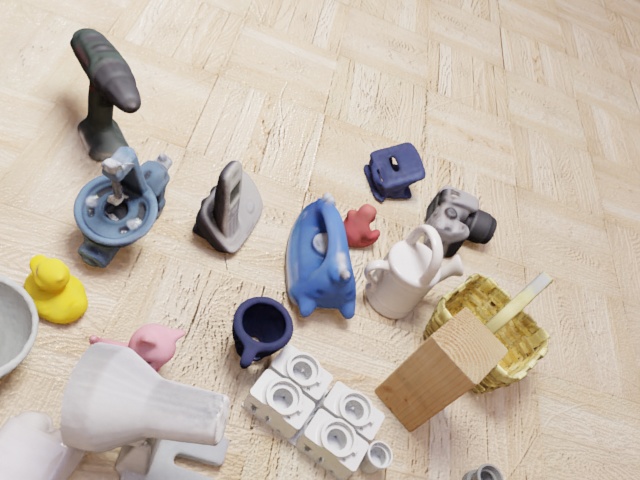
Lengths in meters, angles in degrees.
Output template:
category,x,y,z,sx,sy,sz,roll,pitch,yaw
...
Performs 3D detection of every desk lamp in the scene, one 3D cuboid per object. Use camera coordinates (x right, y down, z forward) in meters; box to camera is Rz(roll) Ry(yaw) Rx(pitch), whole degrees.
category,x,y,z,sx,sy,sz,roll,pitch,yaw
desk lamp,-0.199,0.225,0.696,0.203,0.213,0.118,20,50,-8

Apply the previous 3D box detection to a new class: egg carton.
category,x,y,z,sx,sy,sz,roll,pitch,yaw
egg carton,-0.358,0.282,0.680,0.107,0.069,0.150,27,49,-2

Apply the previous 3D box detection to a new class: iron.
category,x,y,z,sx,sy,sz,roll,pitch,yaw
iron,0.009,0.004,1.000,0.119,0.141,0.258,5,53,-19

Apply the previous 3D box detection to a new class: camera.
category,x,y,z,sx,sy,sz,roll,pitch,yaw
camera,0.295,-0.036,1.179,0.137,0.100,0.143,22,49,-7

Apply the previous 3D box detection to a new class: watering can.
category,x,y,z,sx,sy,sz,roll,pitch,yaw
watering can,0.166,0.047,0.999,0.173,0.194,0.100,-17,63,-32

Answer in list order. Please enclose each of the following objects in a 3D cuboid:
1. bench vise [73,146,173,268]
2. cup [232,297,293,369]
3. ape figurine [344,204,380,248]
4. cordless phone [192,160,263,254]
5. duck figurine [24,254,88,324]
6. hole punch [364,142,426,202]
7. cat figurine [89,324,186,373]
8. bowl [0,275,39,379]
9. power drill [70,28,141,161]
category,x,y,z,sx,sy,sz,roll,pitch,yaw
bench vise,-0.302,-0.086,0.883,0.122,0.219,0.207,15,50,-12
cup,-0.099,0.156,0.869,0.092,0.095,0.118,25,49,-3
ape figurine,0.081,-0.033,1.090,0.076,0.092,0.077,-19,64,-33
cordless phone,-0.141,-0.080,0.969,0.094,0.185,0.148,26,49,-2
duck figurine,-0.380,0.065,0.824,0.104,0.086,0.078,42,50,11
hole punch,0.157,-0.146,1.209,0.101,0.091,0.108,-2,56,-24
cat figurine,-0.255,0.151,0.791,0.128,0.117,0.067,10,52,-16
bowl,-0.459,0.128,0.750,0.168,0.074,0.167,12,51,-15
power drill,-0.364,-0.239,0.979,0.076,0.208,0.229,-18,63,-32
